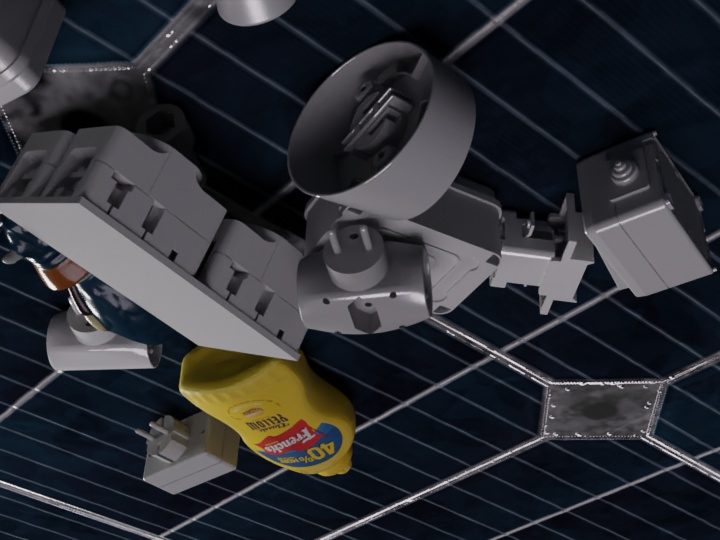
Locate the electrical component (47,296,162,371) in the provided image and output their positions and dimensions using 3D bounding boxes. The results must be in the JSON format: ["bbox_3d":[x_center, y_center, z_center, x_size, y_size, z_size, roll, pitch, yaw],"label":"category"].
[{"bbox_3d":[-0.196,0.043,0.805,0.077,0.043,0.079,-2,142,5],"label":"electrical component"}]

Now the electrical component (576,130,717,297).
[{"bbox_3d":[0.172,-0.036,0.669,0.061,0.061,0.096,-22,136,28],"label":"electrical component"}]

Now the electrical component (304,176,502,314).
[{"bbox_3d":[0.027,-0.027,0.691,0.113,0.057,0.078,20,139,-21],"label":"electrical component"}]

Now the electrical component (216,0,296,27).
[{"bbox_3d":[-0.059,-0.157,0.538,0.045,0.045,0.055,-7,141,12],"label":"electrical component"}]

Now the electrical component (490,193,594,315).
[{"bbox_3d":[0.119,-0.012,0.720,0.064,0.042,0.081,7,142,-1],"label":"electrical component"}]

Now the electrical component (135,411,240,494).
[{"bbox_3d":[-0.161,0.151,0.940,0.083,0.047,0.076,-27,134,32],"label":"electrical component"}]

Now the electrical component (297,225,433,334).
[{"bbox_3d":[0.000,0.000,0.643,0.077,0.043,0.079,-6,141,10],"label":"electrical component"}]

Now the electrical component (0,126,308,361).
[{"bbox_3d":[-0.121,-0.017,0.677,0.105,0.060,0.186,4,152,45],"label":"electrical component"}]

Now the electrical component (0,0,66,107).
[{"bbox_3d":[-0.220,-0.119,0.569,0.113,0.078,0.057,-19,134,26],"label":"electrical component"}]

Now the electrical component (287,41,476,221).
[{"bbox_3d":[0.014,-0.077,0.596,0.064,0.099,0.099,22,138,-32],"label":"electrical component"}]
